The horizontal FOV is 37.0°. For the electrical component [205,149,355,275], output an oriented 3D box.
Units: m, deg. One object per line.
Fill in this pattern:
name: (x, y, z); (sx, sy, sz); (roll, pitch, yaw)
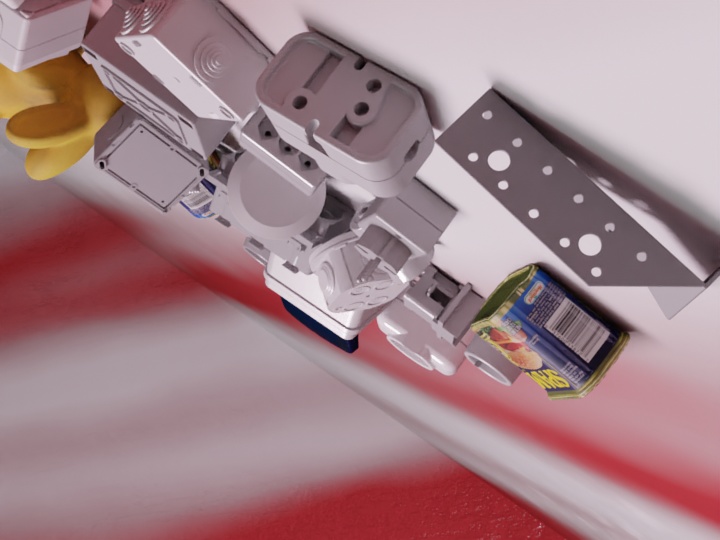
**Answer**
electrical component: (-0.074, -0.053, 0.975); (0.121, 0.063, 0.079); (33, -149, 18)

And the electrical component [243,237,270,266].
electrical component: (-0.094, -0.033, 1.207); (0.058, 0.057, 0.078); (40, 170, -24)

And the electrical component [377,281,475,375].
electrical component: (0.066, 0.060, 1.072); (0.095, 0.059, 0.053); (35, 171, 11)

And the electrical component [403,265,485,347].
electrical component: (0.073, 0.030, 0.956); (0.064, 0.042, 0.081); (38, 171, 11)

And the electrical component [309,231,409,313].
electrical component: (0.000, 0.000, 0.925); (0.080, 0.080, 0.051); (65, -173, -71)

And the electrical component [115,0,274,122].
electrical component: (-0.110, -0.145, 0.726); (0.100, 0.048, 0.100); (42, 168, -29)

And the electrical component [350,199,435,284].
electrical component: (0.023, -0.026, 0.864); (0.065, 0.044, 0.044); (46, 168, -24)

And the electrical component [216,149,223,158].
electrical component: (-0.161, -0.113, 1.107); (0.065, 0.044, 0.044); (39, 172, 14)

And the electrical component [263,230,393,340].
electrical component: (-0.027, 0.005, 1.030); (0.113, 0.078, 0.057); (33, 133, 17)

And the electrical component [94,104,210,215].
electrical component: (-0.177, -0.100, 0.941); (0.096, 0.062, 0.061); (37, -159, -33)

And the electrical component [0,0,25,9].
electrical component: (-0.278, -0.248, 0.795); (0.096, 0.061, 0.061); (35, 171, 12)

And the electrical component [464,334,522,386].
electrical component: (0.124, 0.068, 0.937); (0.055, 0.047, 0.055); (35, 171, 7)

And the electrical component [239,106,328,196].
electrical component: (-0.049, -0.090, 0.781); (0.066, 0.047, 0.077); (37, 171, -3)

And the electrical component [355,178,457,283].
electrical component: (0.022, -0.022, 0.771); (0.047, 0.076, 0.066); (37, 170, -7)

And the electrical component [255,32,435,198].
electrical component: (-0.007, -0.087, 0.623); (0.095, 0.053, 0.059); (33, 170, 22)

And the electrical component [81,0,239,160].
electrical component: (-0.151, -0.148, 0.840); (0.109, 0.056, 0.108); (36, 171, 3)

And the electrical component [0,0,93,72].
electrical component: (-0.265, -0.206, 0.870); (0.062, 0.096, 0.061); (35, 128, 10)

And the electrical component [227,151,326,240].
electrical component: (-0.070, -0.065, 0.893); (0.080, 0.080, 0.051); (38, 176, -8)
